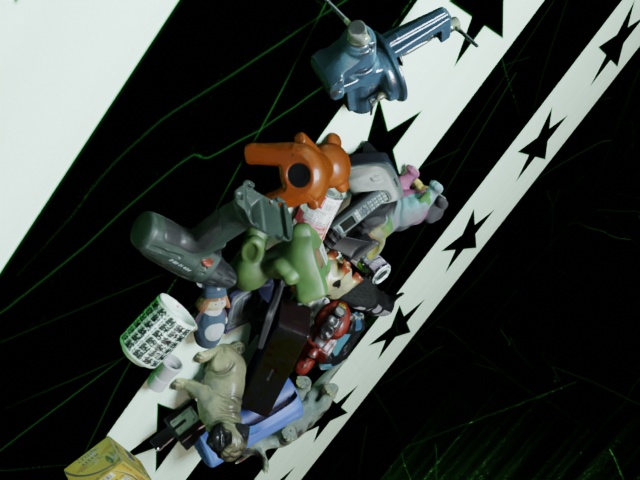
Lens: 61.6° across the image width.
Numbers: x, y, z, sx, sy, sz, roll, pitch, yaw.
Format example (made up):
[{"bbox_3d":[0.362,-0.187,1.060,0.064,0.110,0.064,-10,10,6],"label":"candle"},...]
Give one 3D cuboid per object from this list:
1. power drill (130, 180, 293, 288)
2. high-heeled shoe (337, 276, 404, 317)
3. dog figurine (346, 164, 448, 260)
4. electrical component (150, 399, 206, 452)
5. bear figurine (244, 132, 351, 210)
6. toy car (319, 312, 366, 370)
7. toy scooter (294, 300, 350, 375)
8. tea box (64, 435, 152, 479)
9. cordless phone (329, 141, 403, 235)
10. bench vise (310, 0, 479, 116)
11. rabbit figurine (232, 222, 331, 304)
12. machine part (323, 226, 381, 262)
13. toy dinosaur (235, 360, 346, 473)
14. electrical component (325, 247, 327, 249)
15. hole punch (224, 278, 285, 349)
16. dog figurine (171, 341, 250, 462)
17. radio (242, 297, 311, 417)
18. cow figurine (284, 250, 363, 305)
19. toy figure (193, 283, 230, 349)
[{"bbox_3d":[-0.144,-0.001,0.803,0.207,0.086,0.231,-20,150,29],"label":"power drill"},{"bbox_3d":[0.105,0.159,1.385,0.248,0.086,0.145,7,150,-35],"label":"high-heeled shoe"},{"bbox_3d":[0.165,-0.048,1.179,0.219,0.109,0.191,-44,151,0],"label":"dog figurine"},{"bbox_3d":[-0.286,0.391,1.108,0.119,0.075,0.047,-40,147,-23],"label":"electrical component"},{"bbox_3d":[-0.025,-0.116,0.882,0.196,0.132,0.120,-46,127,-71],"label":"bear figurine"},{"bbox_3d":[0.032,0.228,1.302,0.109,0.103,0.161,5,117,-61],"label":"toy car"},{"bbox_3d":[0.006,0.203,1.130,0.184,0.075,0.135,-56,175,-12],"label":"toy scooter"},{"bbox_3d":[-0.403,0.458,1.038,0.098,0.068,0.169,-35,147,-21],"label":"tea box"},{"bbox_3d":[0.063,-0.085,1.035,0.184,0.089,0.146,-41,148,-1],"label":"cordless phone"},{"bbox_3d":[0.106,-0.287,0.812,0.241,0.129,0.223,-29,155,0],"label":"bench vise"},{"bbox_3d":[-0.083,0.041,0.934,0.170,0.121,0.158,-14,125,14],"label":"rabbit figurine"},{"bbox_3d":[0.057,0.009,1.069,0.084,0.039,0.138,-31,150,27],"label":"machine part"},{"bbox_3d":[-0.068,0.471,1.437,0.405,0.131,0.192,-24,153,-42],"label":"toy dinosaur"},{"bbox_3d":[-0.002,-0.003,1.092,0.094,0.021,0.063,-24,140,-35],"label":"electrical component"},{"bbox_3d":[-0.126,0.128,1.032,0.116,0.092,0.142,-66,172,-54],"label":"hole punch"},{"bbox_3d":[-0.173,0.311,1.053,0.172,0.191,0.121,-51,149,-1],"label":"dog figurine"},{"bbox_3d":[-0.095,0.241,1.129,0.131,0.073,0.229,-86,-159,-67],"label":"radio"},{"bbox_3d":[0.005,0.082,1.131,0.127,0.086,0.194,-44,157,6],"label":"cow figurine"},{"bbox_3d":[-0.192,0.126,0.960,0.064,0.058,0.154,-39,150,-51],"label":"toy figure"}]
